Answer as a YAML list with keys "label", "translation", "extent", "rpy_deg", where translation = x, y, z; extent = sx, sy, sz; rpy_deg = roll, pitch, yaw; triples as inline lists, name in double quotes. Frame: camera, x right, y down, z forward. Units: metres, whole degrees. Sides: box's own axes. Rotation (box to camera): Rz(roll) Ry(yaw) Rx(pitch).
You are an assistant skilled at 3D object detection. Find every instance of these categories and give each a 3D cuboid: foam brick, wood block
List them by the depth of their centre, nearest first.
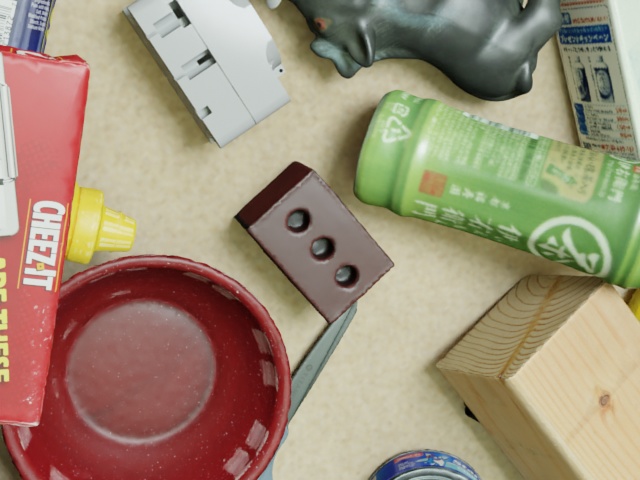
- label: "foam brick"
  translation: [-0.004, 0.001, 0.624]
  extent: [0.053, 0.051, 0.078]
  rpy_deg: [-43, 107, -3]
- label: "wood block"
  translation: [0.180, 0.128, 0.658]
  extent: [0.090, 0.090, 0.206]
  rpy_deg: [-42, 103, -18]

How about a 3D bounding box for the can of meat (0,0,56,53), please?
- label: "can of meat"
  translation: [-0.167, -0.096, 0.540]
  extent: [0.057, 0.102, 0.084]
  rpy_deg: [13, 99, -16]

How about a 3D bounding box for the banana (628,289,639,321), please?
- label: "banana"
  translation: [0.247, 0.028, 0.703]
  extent: [0.069, 0.037, 0.198]
  rpy_deg: [30, 93, -36]

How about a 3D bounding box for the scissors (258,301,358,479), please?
- label: "scissors"
  translation: [-0.023, 0.137, 0.663]
  extent: [0.201, 0.016, 0.096]
  rpy_deg: [-43, 109, -4]

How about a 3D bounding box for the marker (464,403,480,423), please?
- label: "marker"
  translation: [0.142, 0.134, 0.702]
  extent: [0.121, 0.020, 0.020]
  rpy_deg: [35, 90, -18]

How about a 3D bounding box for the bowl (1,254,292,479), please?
- label: "bowl"
  translation: [-0.100, 0.083, 0.612]
  extent: [0.162, 0.055, 0.162]
  rpy_deg: [-2, 101, -13]

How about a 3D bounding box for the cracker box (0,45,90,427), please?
- label: "cracker box"
  translation: [-0.218, -0.015, 0.455]
  extent: [0.213, 0.072, 0.164]
  rpy_deg: [7, 102, -17]

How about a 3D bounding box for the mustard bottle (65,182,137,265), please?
- label: "mustard bottle"
  translation: [-0.190, -0.022, 0.550]
  extent: [0.191, 0.096, 0.058]
  rpy_deg: [13, 122, -17]

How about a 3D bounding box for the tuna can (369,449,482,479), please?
- label: "tuna can"
  translation: [0.068, 0.178, 0.673]
  extent: [0.086, 0.034, 0.086]
  rpy_deg: [0, 97, 1]
